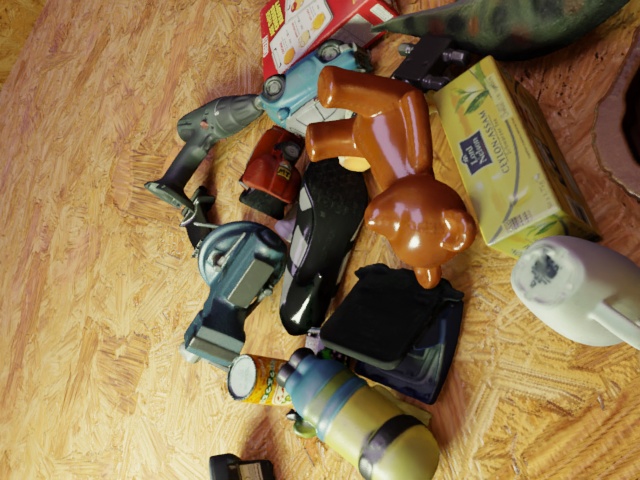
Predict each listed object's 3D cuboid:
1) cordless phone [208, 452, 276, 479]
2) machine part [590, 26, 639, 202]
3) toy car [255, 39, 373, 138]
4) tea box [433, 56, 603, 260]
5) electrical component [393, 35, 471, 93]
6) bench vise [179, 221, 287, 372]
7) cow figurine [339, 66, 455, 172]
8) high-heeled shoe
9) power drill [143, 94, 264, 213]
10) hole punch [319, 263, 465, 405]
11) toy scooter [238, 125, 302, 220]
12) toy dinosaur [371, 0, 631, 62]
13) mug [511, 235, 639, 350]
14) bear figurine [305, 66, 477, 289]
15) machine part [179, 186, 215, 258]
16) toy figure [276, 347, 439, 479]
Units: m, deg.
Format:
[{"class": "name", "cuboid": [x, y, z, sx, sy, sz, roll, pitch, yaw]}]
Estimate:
[{"class": "cordless phone", "cuboid": [-0.130, 0.364, 0.672, 0.184, 0.088, 0.147, -46, 48, 32]}, {"class": "machine part", "cuboid": [0.290, -0.091, 0.373, 0.180, 0.056, 0.179, 0, 89, 37]}, {"class": "toy car", "cuboid": [0.004, -0.186, 0.718, 0.162, 0.109, 0.103, -26, 81, 26]}, {"class": "tea box", "cuboid": [0.175, -0.069, 0.486, 0.068, 0.098, 0.170, -34, 53, 33]}, {"class": "electrical component", "cuboid": [0.108, -0.181, 0.559, 0.063, 0.021, 0.094, -51, 45, -5]}, {"class": "bench vise", "cuboid": [-0.123, 0.055, 0.751, 0.241, 0.129, 0.223, -107, 38, -60]}, {"class": "cow figurine", "cuboid": [0.085, -0.153, 0.634, 0.167, 0.068, 0.098, -29, 51, 33]}, {"class": "high-heeled shoe", "cuboid": [-0.001, -0.002, 0.694, 0.145, 0.086, 0.249, 115, 169, -56]}, {"class": "power drill", "cuboid": [-0.201, -0.152, 0.905, 0.232, 0.086, 0.207, 11, 74, 52]}, {"class": "hole punch", "cuboid": [0.081, 0.094, 0.551, 0.142, 0.092, 0.116, 9, 53, 51]}, {"class": "toy scooter", "cuboid": [-0.063, -0.102, 0.754, 0.135, 0.075, 0.184, -62, 18, 0]}, {"class": "toy dinosaur", "cuboid": [0.216, -0.242, 0.498, 0.405, 0.131, 0.192, -29, 56, 45]}, {"class": "mug", "cuboid": [0.201, 0.044, 0.411, 0.080, 0.107, 0.110, -53, 43, 21]}, {"class": "bear figurine", "cuboid": [0.063, -0.057, 0.512, 0.120, 0.132, 0.196, 112, 155, -61]}, {"class": "machine part", "cuboid": [-0.206, -0.029, 0.922, 0.084, 0.039, 0.139, -43, 47, 22]}, {"class": "toy figure", "cuboid": [0.032, 0.178, 0.529, 0.180, 0.089, 0.082, 35, 106, 22]}]
